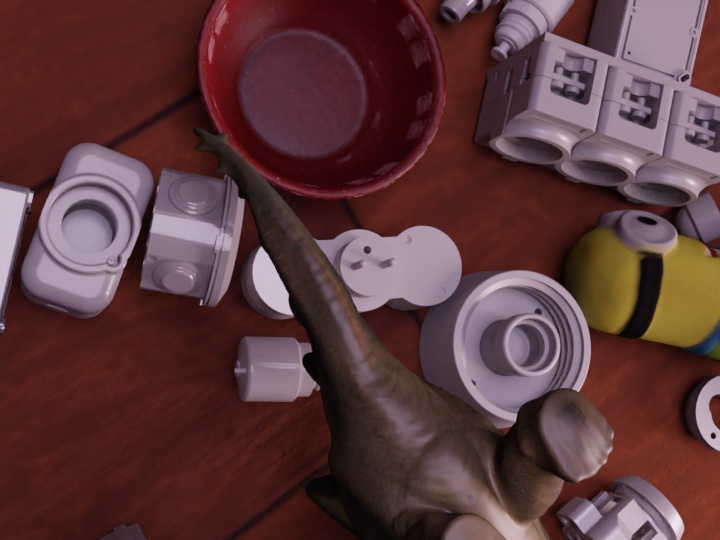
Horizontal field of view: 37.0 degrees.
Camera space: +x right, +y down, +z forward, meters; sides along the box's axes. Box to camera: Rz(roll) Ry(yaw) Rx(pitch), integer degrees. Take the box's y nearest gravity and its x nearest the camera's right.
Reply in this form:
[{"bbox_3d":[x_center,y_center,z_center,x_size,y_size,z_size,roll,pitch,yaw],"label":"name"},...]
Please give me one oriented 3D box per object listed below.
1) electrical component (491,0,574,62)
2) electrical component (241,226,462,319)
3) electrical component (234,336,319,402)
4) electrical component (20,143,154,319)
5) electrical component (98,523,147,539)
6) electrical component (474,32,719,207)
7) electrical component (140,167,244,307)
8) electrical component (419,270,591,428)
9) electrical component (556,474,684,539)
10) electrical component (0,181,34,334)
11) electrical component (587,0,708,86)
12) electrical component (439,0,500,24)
[{"bbox_3d":[0.118,-0.178,0.755,0.040,0.040,0.078,40,73,-10],"label":"electrical component"},{"bbox_3d":[0.000,0.000,0.675,0.138,0.074,0.052,-3,84,-19],"label":"electrical component"},{"bbox_3d":[-0.043,0.062,0.671,0.078,0.040,0.040,3,82,-18],"label":"electrical component"},{"bbox_3d":[-0.161,-0.023,0.633,0.054,0.059,0.095,21,77,-15],"label":"electrical component"},{"bbox_3d":[-0.123,0.204,0.591,0.056,0.109,0.108,-26,92,-17],"label":"electrical component"},{"bbox_3d":[0.166,-0.096,0.734,0.150,0.089,0.061,16,78,-16],"label":"electrical component"},{"bbox_3d":[-0.100,-0.021,0.643,0.051,0.080,0.080,11,80,-12],"label":"electrical component"},{"bbox_3d":[0.100,0.051,0.709,0.108,0.060,0.108,2,82,-18],"label":"electrical component"},{"bbox_3d":[0.178,0.175,0.721,0.057,0.058,0.078,-39,96,-16],"label":"electrical component"},{"bbox_3d":[-0.226,-0.003,0.608,0.061,0.062,0.096,13,79,-16],"label":"electrical component"},{"bbox_3d":[0.202,-0.166,0.773,0.062,0.061,0.096,15,86,-16],"label":"electrical component"},{"bbox_3d":[0.079,-0.198,0.743,0.043,0.043,0.062,39,74,-10],"label":"electrical component"}]
